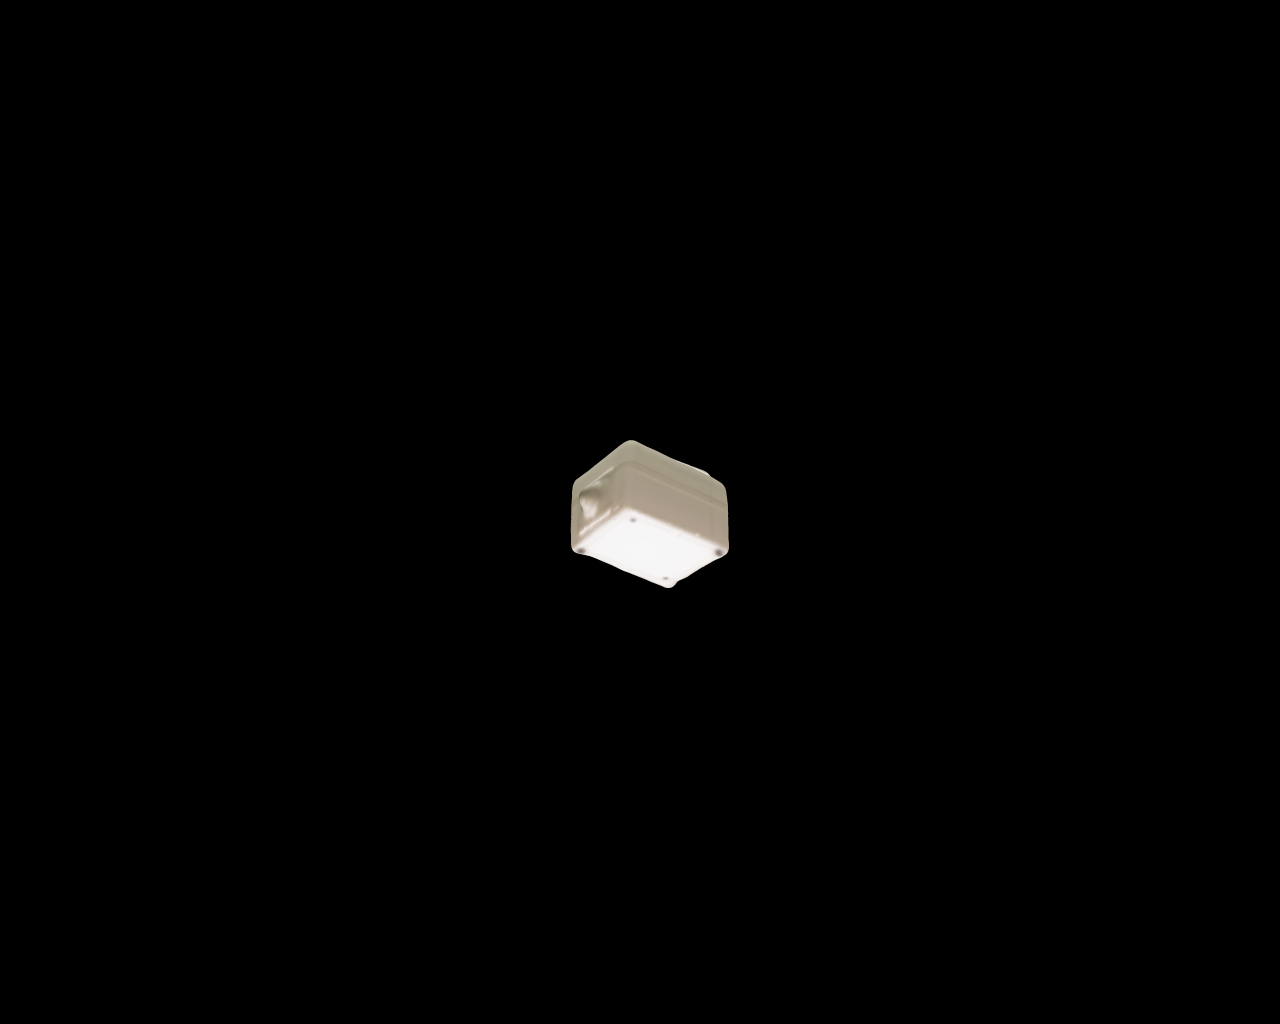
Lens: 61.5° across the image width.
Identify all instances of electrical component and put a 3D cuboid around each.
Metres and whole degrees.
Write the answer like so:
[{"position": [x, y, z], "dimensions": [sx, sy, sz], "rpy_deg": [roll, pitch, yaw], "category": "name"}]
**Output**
[{"position": [0.001, -0.003, 0.650], "dimensions": [0.096, 0.061, 0.061], "rpy_deg": [24, -41, -31], "category": "electrical component"}]
